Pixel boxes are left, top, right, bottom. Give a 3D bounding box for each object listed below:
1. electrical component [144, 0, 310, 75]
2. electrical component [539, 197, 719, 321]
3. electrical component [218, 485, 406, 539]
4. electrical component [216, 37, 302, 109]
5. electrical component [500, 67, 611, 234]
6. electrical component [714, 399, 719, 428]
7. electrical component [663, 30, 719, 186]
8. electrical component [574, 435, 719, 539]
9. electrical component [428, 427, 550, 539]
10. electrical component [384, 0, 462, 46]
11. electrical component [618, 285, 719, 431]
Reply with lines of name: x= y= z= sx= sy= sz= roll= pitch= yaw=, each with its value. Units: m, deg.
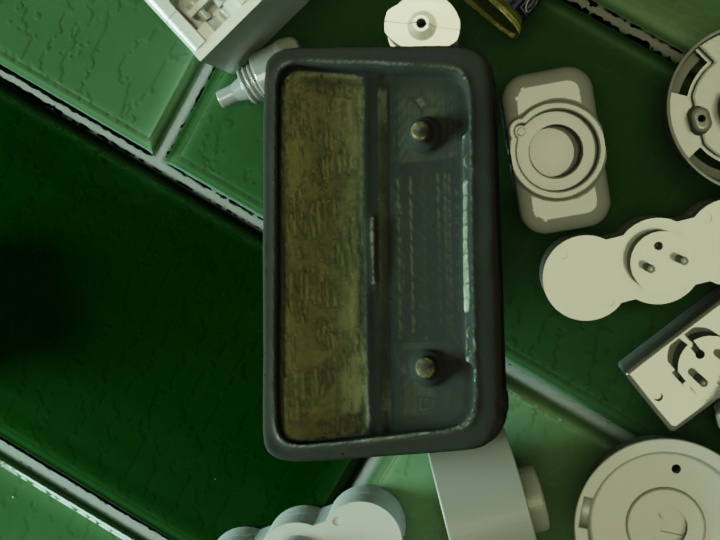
electrical component: x=-0.053 y=-0.194 z=0.641 sx=0.150 sy=0.089 sz=0.061 roll=-43 pitch=90 yaw=8
electrical component: x=0.178 y=-0.006 z=0.641 sx=0.138 sy=0.074 sz=0.052 roll=-14 pitch=94 yaw=7
electrical component: x=-0.039 y=0.185 z=0.683 sx=0.138 sy=0.074 sz=0.052 roll=-21 pitch=93 yaw=8
electrical component: x=-0.061 y=-0.120 z=0.677 sx=0.061 sy=0.035 sz=0.035 roll=-25 pitch=92 yaw=10
electrical component: x=0.117 y=-0.072 z=0.649 sx=0.054 sy=0.059 sz=0.095 roll=-10 pitch=94 yaw=7
electrical component: x=0.250 y=0.100 z=0.659 sx=0.043 sy=0.043 sz=0.062 roll=-36 pitch=92 yaw=8
electrical component: x=0.228 y=-0.094 z=0.632 sx=0.099 sy=0.064 sz=0.099 roll=1 pitch=95 yaw=7
electrical component: x=0.186 y=0.153 z=0.660 sx=0.108 sy=0.060 sz=0.108 roll=0 pitch=90 yaw=10
electrical component: x=0.081 y=0.144 z=0.652 sx=0.060 sy=0.108 sz=0.108 roll=-14 pitch=94 yaw=1
electrical component: x=0.038 y=-0.141 z=0.640 sx=0.043 sy=0.081 sz=0.043 roll=1 pitch=95 yaw=6
electrical component: x=0.206 y=0.055 z=0.643 sx=0.083 sy=0.076 sz=0.047 roll=-39 pitch=90 yaw=8
